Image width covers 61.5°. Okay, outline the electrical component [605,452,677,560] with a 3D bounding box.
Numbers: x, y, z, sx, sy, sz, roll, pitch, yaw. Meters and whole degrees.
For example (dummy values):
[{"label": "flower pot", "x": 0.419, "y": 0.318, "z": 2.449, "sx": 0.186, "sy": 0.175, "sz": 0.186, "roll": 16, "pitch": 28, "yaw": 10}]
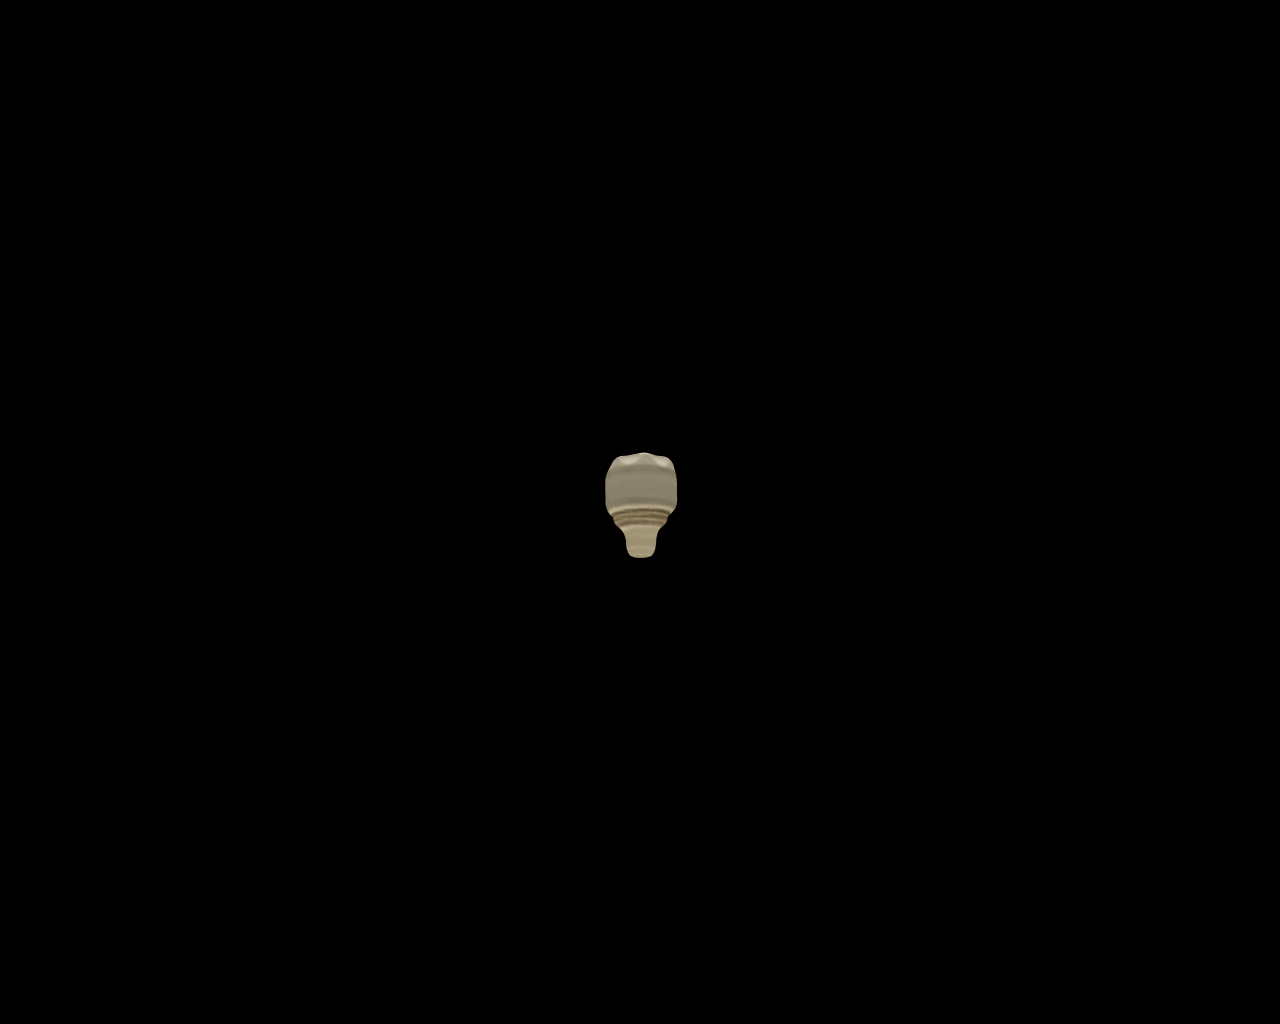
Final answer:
[{"label": "electrical component", "x": 0.001, "y": -0.003, "z": 0.650, "sx": 0.043, "sy": 0.062, "sz": 0.043, "roll": 0, "pitch": -11, "yaw": 0}]
